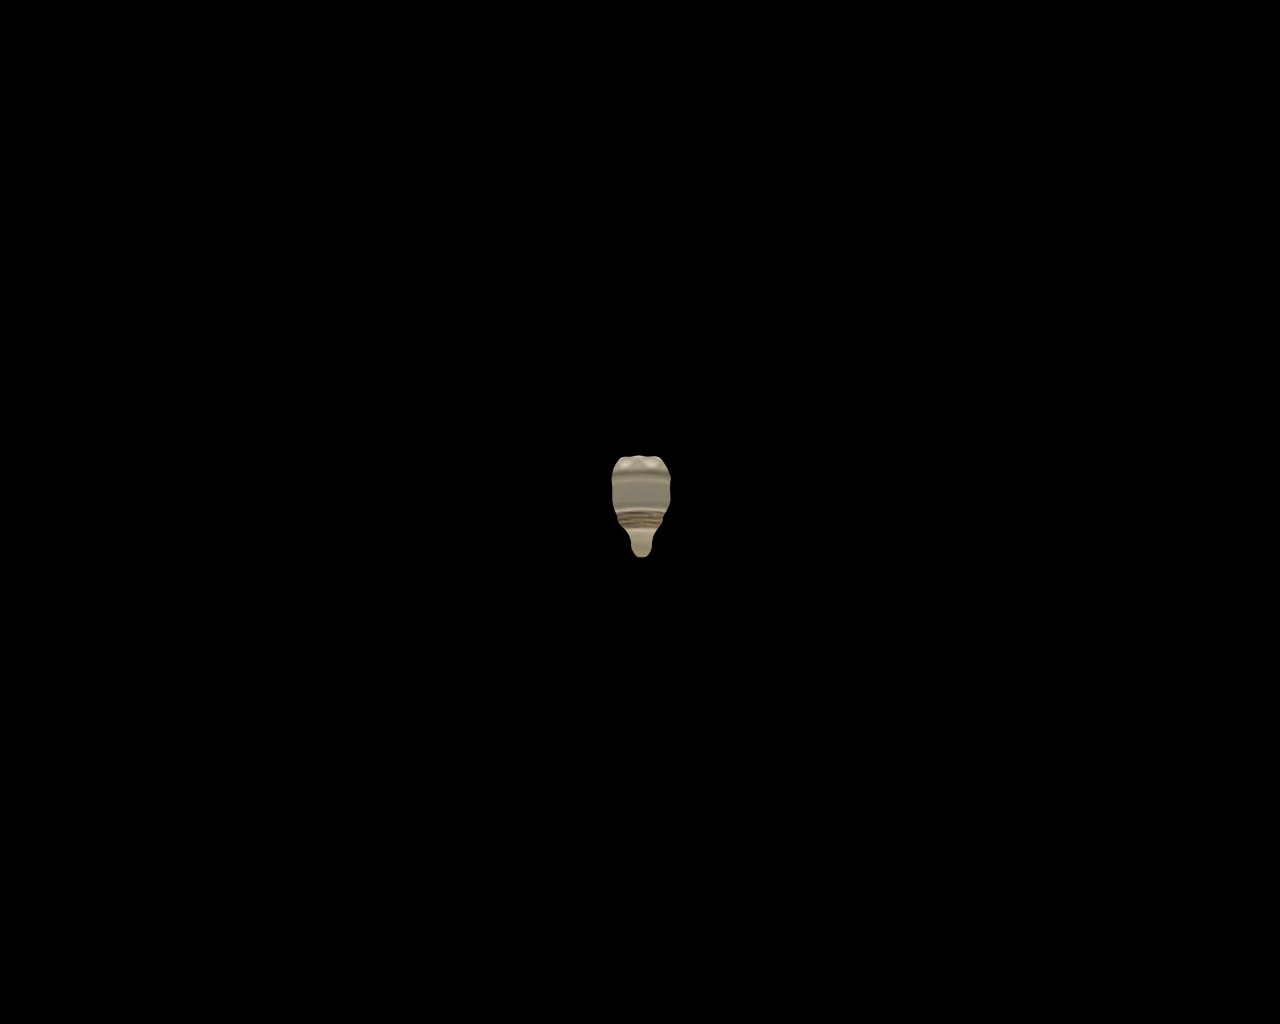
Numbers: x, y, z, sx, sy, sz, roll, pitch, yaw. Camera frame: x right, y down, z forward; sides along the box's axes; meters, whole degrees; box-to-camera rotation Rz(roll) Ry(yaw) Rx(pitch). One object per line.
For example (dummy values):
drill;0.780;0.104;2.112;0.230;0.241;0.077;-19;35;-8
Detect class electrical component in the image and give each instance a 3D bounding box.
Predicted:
electrical component;0.001;-0.003;0.650;0.035;0.061;0.035;0;-5;0
